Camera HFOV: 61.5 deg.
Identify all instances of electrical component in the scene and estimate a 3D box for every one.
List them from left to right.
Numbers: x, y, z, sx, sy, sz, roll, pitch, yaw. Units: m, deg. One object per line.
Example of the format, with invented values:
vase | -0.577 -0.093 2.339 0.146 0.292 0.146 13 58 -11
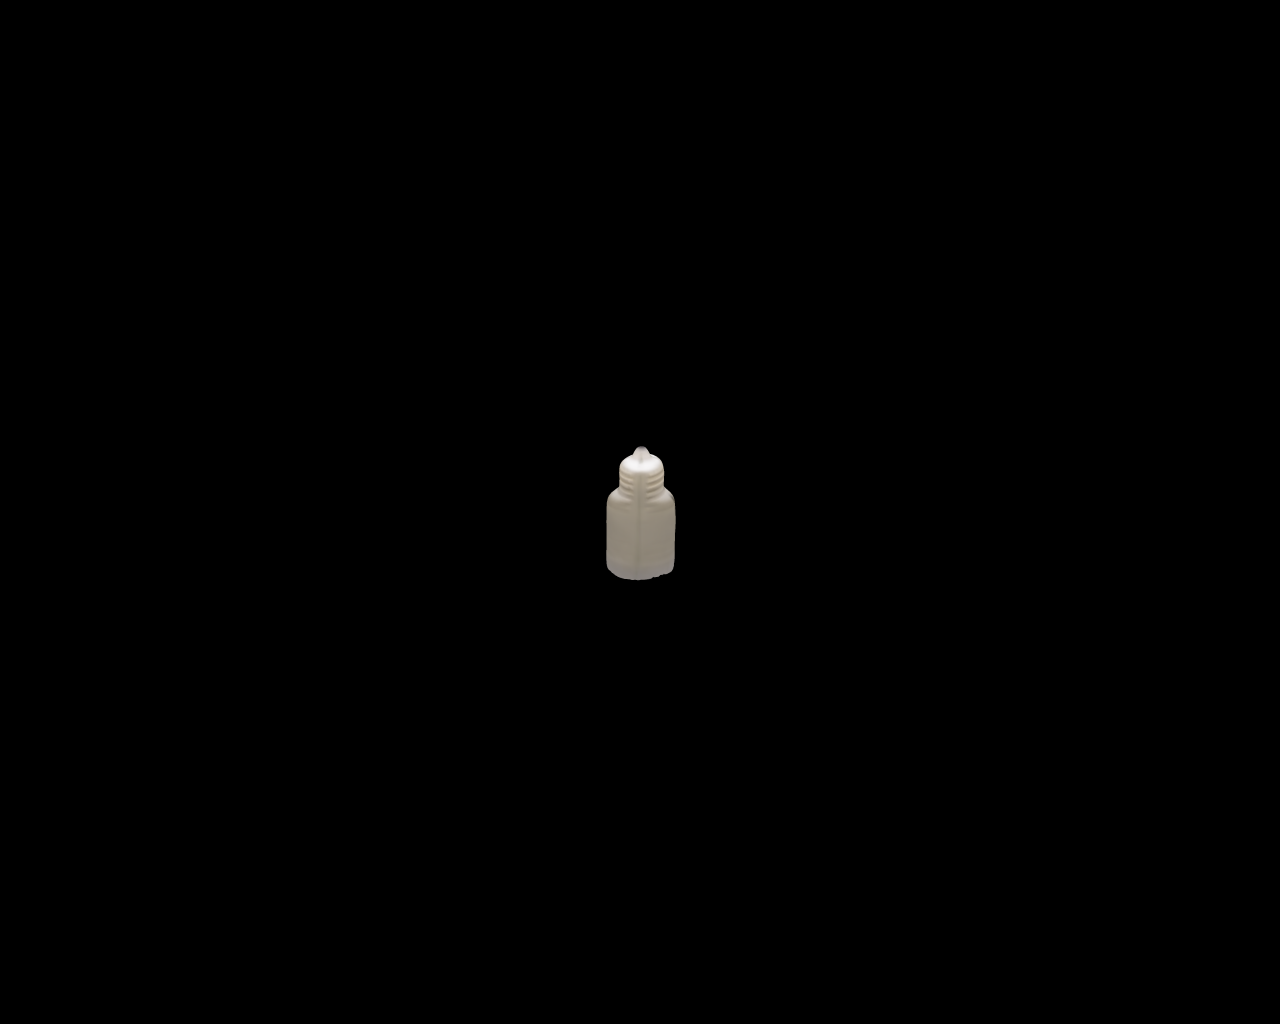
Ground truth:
electrical component | 0.001 -0.003 0.650 0.043 0.080 0.043 0 20 0
